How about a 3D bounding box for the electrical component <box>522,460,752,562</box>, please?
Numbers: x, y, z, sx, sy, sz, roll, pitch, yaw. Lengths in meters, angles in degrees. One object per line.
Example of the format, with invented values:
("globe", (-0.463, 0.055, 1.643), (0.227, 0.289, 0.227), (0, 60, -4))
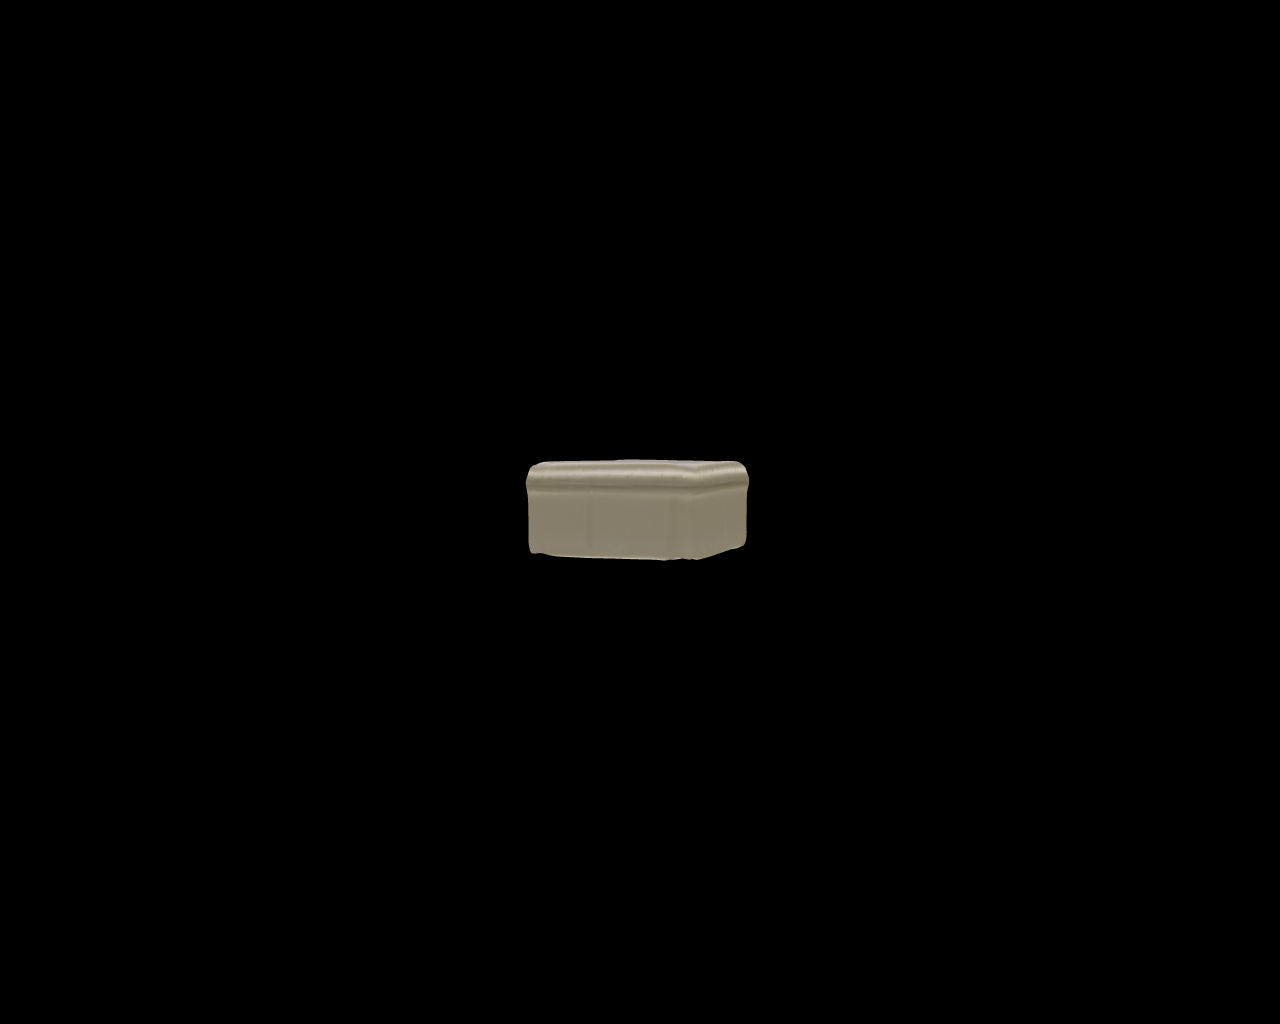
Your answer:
("electrical component", (0.001, -0.003, 0.650), (0.109, 0.056, 0.109), (2, 4, 24))
